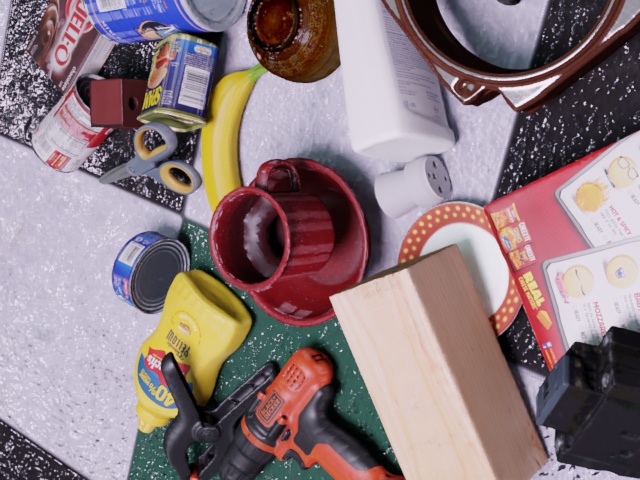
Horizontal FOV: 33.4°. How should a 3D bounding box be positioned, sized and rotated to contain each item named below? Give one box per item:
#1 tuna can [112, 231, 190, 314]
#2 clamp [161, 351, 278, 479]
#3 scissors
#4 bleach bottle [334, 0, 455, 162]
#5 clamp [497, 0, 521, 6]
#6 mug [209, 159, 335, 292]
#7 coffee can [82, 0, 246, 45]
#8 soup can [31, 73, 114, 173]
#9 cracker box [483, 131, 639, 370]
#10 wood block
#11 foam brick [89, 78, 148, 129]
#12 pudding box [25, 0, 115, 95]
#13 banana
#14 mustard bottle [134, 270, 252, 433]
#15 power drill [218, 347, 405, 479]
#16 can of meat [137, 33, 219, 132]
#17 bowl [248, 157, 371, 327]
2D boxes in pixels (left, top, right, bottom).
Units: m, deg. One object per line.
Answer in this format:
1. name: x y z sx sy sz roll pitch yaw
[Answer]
1. tuna can: -0.182 0.034 1.146 0.034 0.085 0.086 22 106 35
2. clamp: -0.109 0.188 1.114 0.039 0.120 0.171 -98 13 -58
3. scissors: -0.186 -0.068 1.164 0.096 0.016 0.202 46 150 -4
4. bleach bottle: 0.056 -0.201 0.959 0.068 0.102 0.251 -15 78 37
5. clamp: 0.131 -0.324 0.921 0.210 0.036 0.165 41 114 23
6. mug: -0.040 -0.015 0.970 0.093 0.081 0.117 5 96 36
7. coffee can: -0.161 -0.260 1.101 0.141 0.102 0.103 1 93 36
8. soup can: -0.276 -0.132 1.216 0.102 0.068 0.068 -41 70 32
9. cracker box: 0.256 0.005 0.830 0.214 0.071 0.164 -27 78 33
10. wood block: 0.102 0.120 0.916 0.090 0.090 0.206 -23 90 38
11. foam brick: -0.205 -0.147 1.157 0.051 0.078 0.053 2 96 35
12. pudding box: -0.282 -0.236 1.232 0.090 0.039 0.114 47 118 25
13. banana: -0.093 -0.088 1.102 0.070 0.037 0.198 11 99 39
14. mustard bottle: -0.151 0.133 1.147 0.096 0.058 0.192 40 115 22
15. power drill: -0.007 0.227 1.047 0.188 0.057 0.185 46 117 25
16. can of meat: -0.145 -0.161 1.099 0.102 0.057 0.084 -178 100 -67
17. bowl: -0.007 0.001 1.033 0.162 0.055 0.162 3 95 36
